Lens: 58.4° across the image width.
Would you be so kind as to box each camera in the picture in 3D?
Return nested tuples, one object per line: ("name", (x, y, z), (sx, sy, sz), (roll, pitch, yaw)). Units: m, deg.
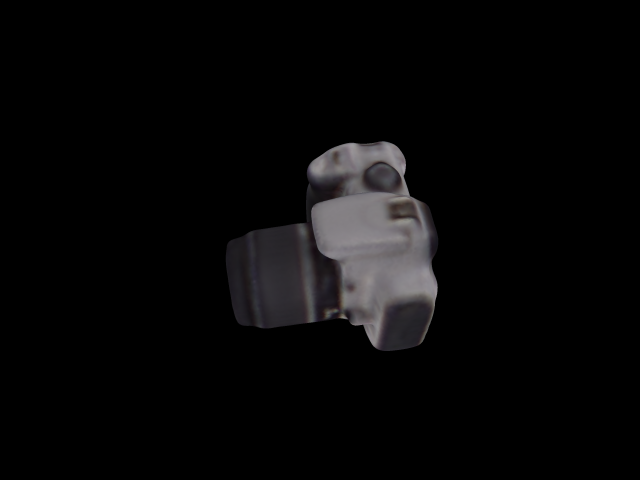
("camera", (0.004, 0.001, 0.400), (0.137, 0.101, 0.143), (-8, 56, -5))
